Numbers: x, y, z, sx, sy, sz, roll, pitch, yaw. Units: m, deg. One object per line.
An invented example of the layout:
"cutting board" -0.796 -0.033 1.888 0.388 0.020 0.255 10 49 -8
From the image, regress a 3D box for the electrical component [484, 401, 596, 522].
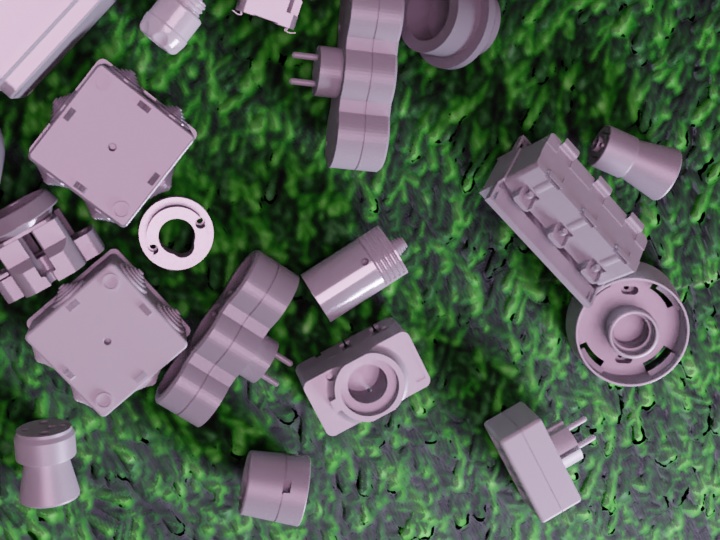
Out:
"electrical component" 0.157 0.147 0.883 0.076 0.047 0.083 -29 105 -4

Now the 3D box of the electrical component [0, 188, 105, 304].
"electrical component" -0.231 -0.021 0.765 0.078 0.058 0.057 -30 109 -4

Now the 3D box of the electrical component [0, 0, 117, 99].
"electrical component" -0.217 -0.173 0.725 0.057 0.078 0.113 43 91 -13

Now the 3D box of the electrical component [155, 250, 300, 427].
"electrical component" -0.086 0.061 0.813 0.074 0.052 0.138 34 94 -16

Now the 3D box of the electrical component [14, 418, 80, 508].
"electrical component" -0.235 0.144 0.806 0.045 0.045 0.055 -4 102 -11

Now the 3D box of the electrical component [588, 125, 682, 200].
"electrical component" 0.214 -0.087 0.849 0.065 0.044 0.044 22 97 -10

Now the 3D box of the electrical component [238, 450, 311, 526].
"electrical component" -0.067 0.169 0.840 0.047 0.055 0.055 11 99 -10

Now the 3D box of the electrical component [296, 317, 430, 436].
"electrical component" 0.002 0.083 0.834 0.089 0.055 0.050 -28 106 -5

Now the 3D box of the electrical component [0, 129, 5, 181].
"electrical component" -0.296 -0.079 0.734 0.108 0.060 0.108 -3 116 -6

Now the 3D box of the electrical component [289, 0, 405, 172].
"electrical component" -0.014 -0.143 0.785 0.074 0.052 0.138 4 101 -12

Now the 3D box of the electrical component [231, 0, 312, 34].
"electrical component" -0.060 -0.206 0.769 0.081 0.042 0.063 17 101 -14

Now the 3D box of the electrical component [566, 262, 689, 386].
"electrical component" 0.219 0.044 0.877 0.099 0.064 0.099 1 102 3

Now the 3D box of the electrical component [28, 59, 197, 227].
"electrical component" -0.176 -0.089 0.766 0.100 0.048 0.099 38 92 -15

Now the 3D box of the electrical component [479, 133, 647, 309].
"electrical component" 0.160 -0.042 0.829 0.121 0.063 0.078 45 50 -16

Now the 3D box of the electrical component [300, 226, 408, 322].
"electrical component" 0.000 0.000 0.823 0.081 0.043 0.043 -32 106 -4

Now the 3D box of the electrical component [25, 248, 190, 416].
"electrical component" -0.185 0.047 0.793 0.100 0.048 0.099 -40 106 -1

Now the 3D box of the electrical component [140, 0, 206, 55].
"electrical component" -0.126 -0.185 0.763 0.035 0.035 0.061 38 90 -16
